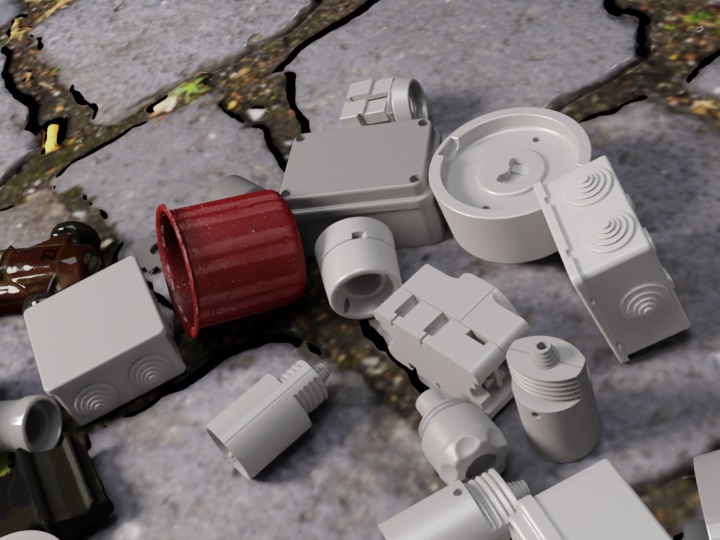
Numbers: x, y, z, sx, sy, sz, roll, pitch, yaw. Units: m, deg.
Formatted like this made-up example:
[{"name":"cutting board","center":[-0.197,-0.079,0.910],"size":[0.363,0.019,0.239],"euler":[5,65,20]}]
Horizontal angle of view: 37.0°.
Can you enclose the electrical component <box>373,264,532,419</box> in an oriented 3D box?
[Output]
[{"name":"electrical component","center":[0.063,0.040,0.664],"size":[0.056,0.050,0.089],"euler":[-42,47,-19]}]

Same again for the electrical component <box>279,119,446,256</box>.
[{"name":"electrical component","center":[0.005,-0.060,0.779],"size":[0.113,0.057,0.078],"euler":[-5,47,17]}]

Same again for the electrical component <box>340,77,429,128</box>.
[{"name":"electrical component","center":[0.021,-0.124,0.843],"size":[0.055,0.048,0.066],"euler":[-8,45,25]}]

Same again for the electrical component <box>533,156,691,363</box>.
[{"name":"electrical component","center":[0.152,-0.008,0.643],"size":[0.048,0.099,0.099],"euler":[-27,42,14]}]

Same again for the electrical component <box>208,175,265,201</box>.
[{"name":"electrical component","center":[-0.080,-0.043,0.808],"size":[0.078,0.040,0.040],"euler":[27,62,38]}]

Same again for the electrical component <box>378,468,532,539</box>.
[{"name":"electrical component","center":[0.055,0.137,0.579],"size":[0.081,0.043,0.043],"euler":[-28,44,-6]}]

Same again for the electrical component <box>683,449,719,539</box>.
[{"name":"electrical component","center":[0.183,0.131,0.493],"size":[0.060,0.108,0.108],"euler":[-15,44,17]}]

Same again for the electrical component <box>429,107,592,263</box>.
[{"name":"electrical component","center":[0.106,-0.052,0.729],"size":[0.108,0.060,0.108],"euler":[-11,45,11]}]

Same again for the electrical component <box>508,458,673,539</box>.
[{"name":"electrical component","center":[0.122,0.161,0.484],"size":[0.056,0.108,0.108],"euler":[-26,44,-8]}]

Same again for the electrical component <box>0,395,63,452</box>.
[{"name":"electrical component","center":[-0.232,0.105,0.726],"size":[0.046,0.040,0.040],"euler":[-5,46,24]}]

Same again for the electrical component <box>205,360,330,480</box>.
[{"name":"electrical component","center":[-0.052,0.087,0.669],"size":[0.081,0.043,0.043],"euler":[-40,47,-17]}]

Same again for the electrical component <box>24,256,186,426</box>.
[{"name":"electrical component","center":[-0.177,0.050,0.750],"size":[0.100,0.048,0.099],"euler":[-28,44,-6]}]

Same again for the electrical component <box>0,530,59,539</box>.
[{"name":"electrical component","center":[-0.192,0.195,0.615],"size":[0.080,0.051,0.080],"euler":[-11,45,12]}]

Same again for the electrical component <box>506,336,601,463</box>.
[{"name":"electrical component","center":[0.108,0.067,0.599],"size":[0.043,0.081,0.043],"euler":[-11,45,11]}]

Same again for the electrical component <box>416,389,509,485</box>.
[{"name":"electrical component","center":[0.054,0.094,0.621],"size":[0.043,0.043,0.062],"euler":[-31,43,-9]}]

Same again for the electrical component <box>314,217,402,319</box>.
[{"name":"electrical component","center":[0.000,0.000,0.726],"size":[0.055,0.055,0.047],"euler":[-18,48,4]}]
